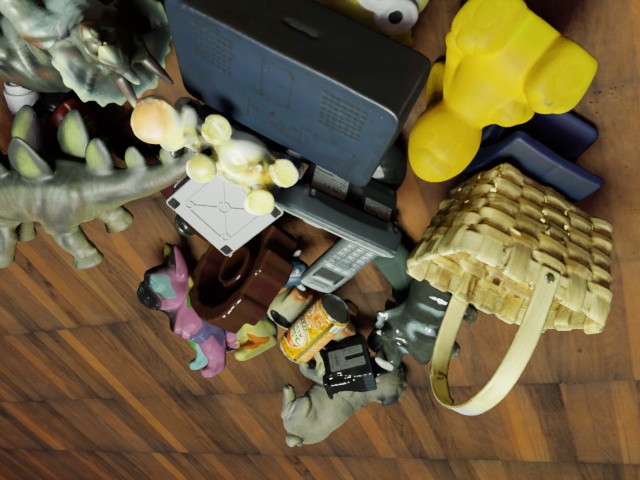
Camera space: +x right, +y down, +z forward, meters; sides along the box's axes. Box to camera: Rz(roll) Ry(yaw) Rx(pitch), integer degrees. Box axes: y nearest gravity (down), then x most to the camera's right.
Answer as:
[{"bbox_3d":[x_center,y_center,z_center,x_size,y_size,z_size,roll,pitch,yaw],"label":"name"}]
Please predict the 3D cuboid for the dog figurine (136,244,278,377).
[{"bbox_3d":[-0.183,0.099,0.870,0.108,0.191,0.219,5,116,65],"label":"dog figurine"}]

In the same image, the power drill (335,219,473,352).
[{"bbox_3d":[0.105,0.072,0.766,0.232,0.086,0.207,-29,113,35],"label":"power drill"}]

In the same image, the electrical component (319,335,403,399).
[{"bbox_3d":[0.061,0.187,0.802,0.119,0.075,0.047,-13,131,6],"label":"electrical component"}]

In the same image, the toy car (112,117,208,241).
[{"bbox_3d":[-0.200,-0.084,0.744,0.089,0.053,0.202,-17,120,36],"label":"toy car"}]

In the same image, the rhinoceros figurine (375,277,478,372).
[{"bbox_3d":[0.130,0.109,0.700,0.112,0.073,0.190,15,132,-5],"label":"rhinoceros figurine"}]

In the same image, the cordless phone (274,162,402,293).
[{"bbox_3d":[-0.002,-0.002,0.646,0.146,0.089,0.184,24,142,-16],"label":"cordless phone"}]

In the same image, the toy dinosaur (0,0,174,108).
[{"bbox_3d":[-0.317,-0.225,0.608,0.405,0.131,0.192,5,141,38],"label":"toy dinosaur"}]

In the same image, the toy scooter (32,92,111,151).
[{"bbox_3d":[-0.340,-0.115,0.742,0.135,0.075,0.184,43,135,-13],"label":"toy scooter"}]

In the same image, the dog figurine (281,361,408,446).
[{"bbox_3d":[0.044,0.280,0.917,0.191,0.172,0.121,-8,139,33],"label":"dog figurine"}]

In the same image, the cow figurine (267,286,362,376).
[{"bbox_3d":[-0.002,0.145,0.864,0.194,0.085,0.127,39,125,-21],"label":"cow figurine"}]

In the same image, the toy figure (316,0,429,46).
[{"bbox_3d":[0.021,-0.224,0.526,0.180,0.089,0.082,-13,157,40],"label":"toy figure"}]

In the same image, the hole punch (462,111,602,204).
[{"bbox_3d":[0.227,-0.081,0.583,0.142,0.092,0.115,25,137,-10],"label":"hole punch"}]

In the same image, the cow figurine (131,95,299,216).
[{"bbox_3d":[-0.108,-0.097,0.553,0.167,0.098,0.068,31,103,-19],"label":"cow figurine"}]

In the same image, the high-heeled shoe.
[{"bbox_3d":[-0.022,-0.110,0.646,0.249,0.086,0.145,3,139,18],"label":"high-heeled shoe"}]

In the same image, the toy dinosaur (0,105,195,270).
[{"bbox_3d":[-0.327,-0.062,0.671,0.472,0.105,0.198,-8,134,9],"label":"toy dinosaur"}]

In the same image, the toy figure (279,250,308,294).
[{"bbox_3d":[-0.073,0.054,0.796,0.154,0.058,0.064,-14,111,54],"label":"toy figure"}]

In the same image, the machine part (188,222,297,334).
[{"bbox_3d":[-0.107,0.041,0.741,0.179,0.179,0.056,-27,132,35],"label":"machine part"}]

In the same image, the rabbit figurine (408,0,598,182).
[{"bbox_3d":[0.141,-0.138,0.511,0.122,0.162,0.173,29,111,-10],"label":"rabbit figurine"}]

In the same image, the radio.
[{"bbox_3d":[-0.025,-0.151,0.505,0.230,0.073,0.131,30,156,7],"label":"radio"}]
